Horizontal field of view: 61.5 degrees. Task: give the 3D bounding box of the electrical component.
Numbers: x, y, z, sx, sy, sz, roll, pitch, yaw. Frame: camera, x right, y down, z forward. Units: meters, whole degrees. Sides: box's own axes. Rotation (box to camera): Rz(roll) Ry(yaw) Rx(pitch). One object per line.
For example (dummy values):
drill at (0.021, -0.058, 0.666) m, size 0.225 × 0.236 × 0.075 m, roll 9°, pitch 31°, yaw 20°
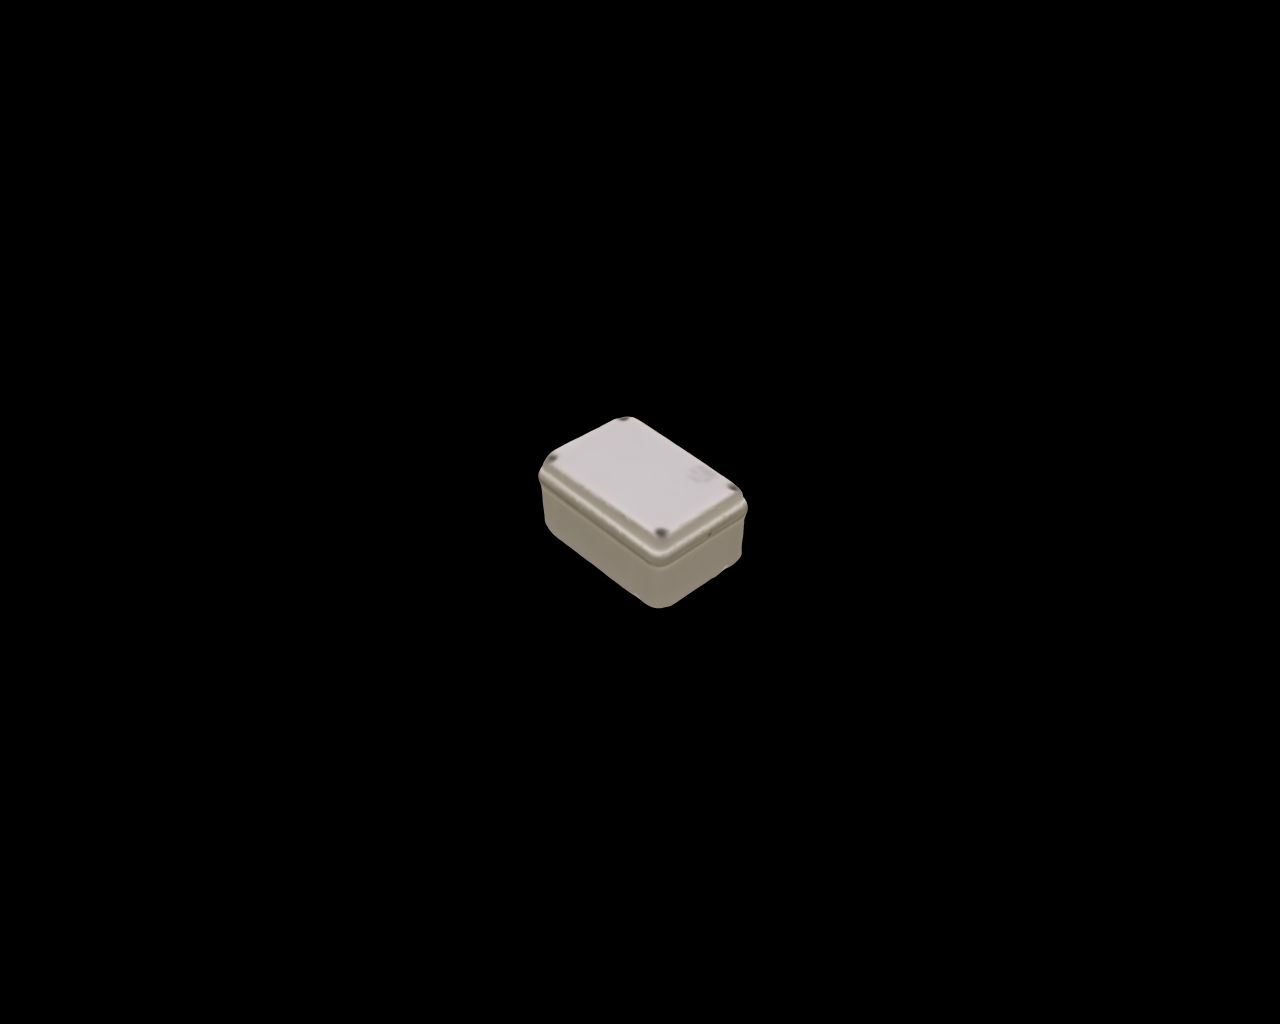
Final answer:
electrical component at (0.001, -0.003, 0.650) m, size 0.078 × 0.057 × 0.113 m, roll -31°, pitch 49°, yaw -31°
